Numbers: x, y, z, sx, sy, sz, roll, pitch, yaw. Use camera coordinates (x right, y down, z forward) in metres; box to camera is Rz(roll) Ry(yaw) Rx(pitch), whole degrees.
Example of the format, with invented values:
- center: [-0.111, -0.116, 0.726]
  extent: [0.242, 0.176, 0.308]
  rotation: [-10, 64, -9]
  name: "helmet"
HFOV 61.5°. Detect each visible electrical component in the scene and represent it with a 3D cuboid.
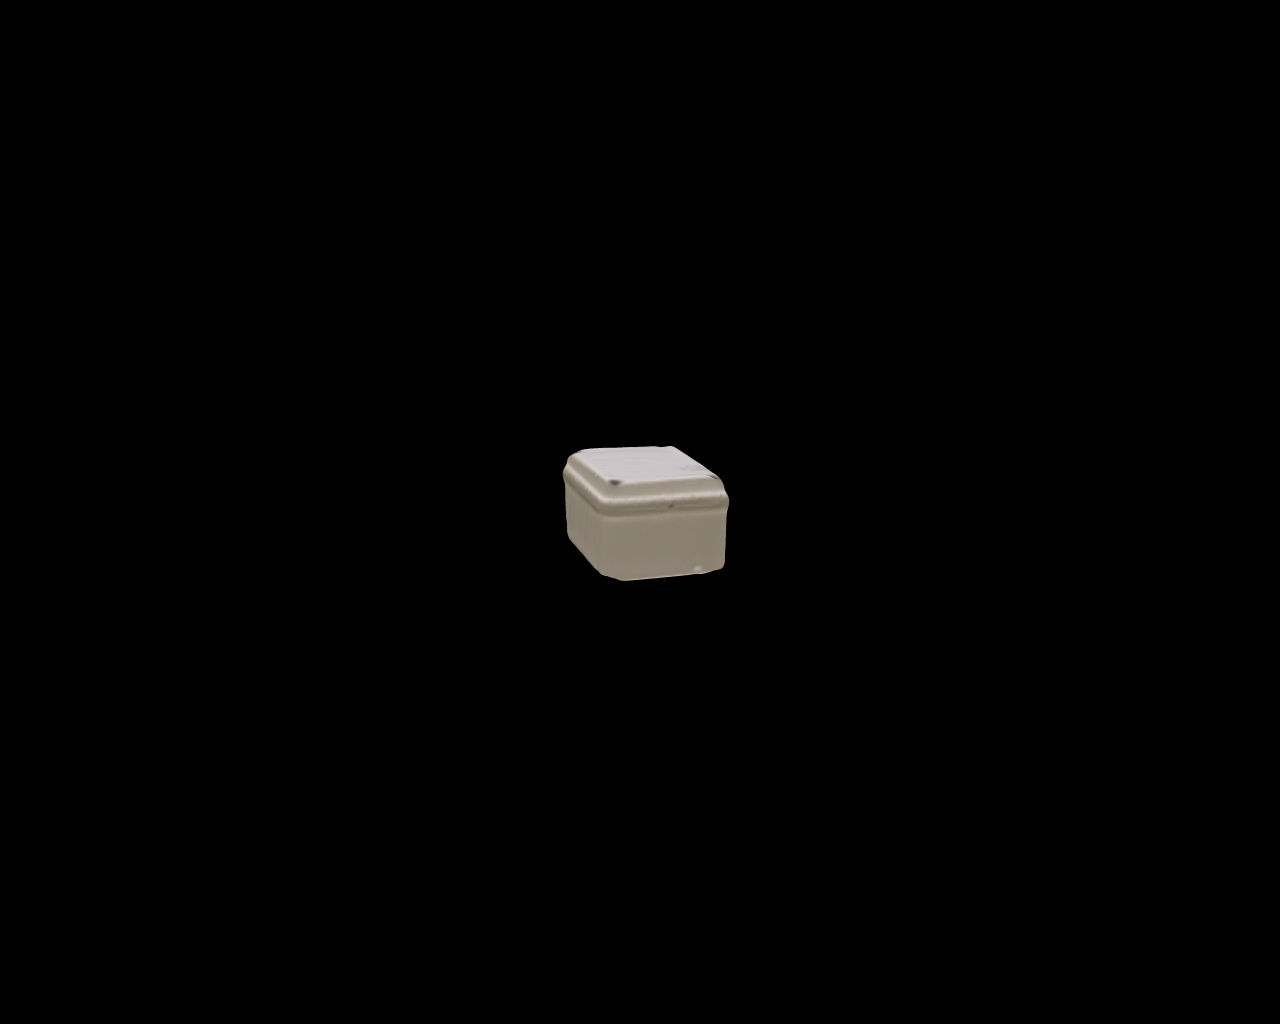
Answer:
- center: [0.001, -0.003, 0.650]
  extent: [0.078, 0.057, 0.113]
  rotation: [-4, 15, -15]
  name: "electrical component"
